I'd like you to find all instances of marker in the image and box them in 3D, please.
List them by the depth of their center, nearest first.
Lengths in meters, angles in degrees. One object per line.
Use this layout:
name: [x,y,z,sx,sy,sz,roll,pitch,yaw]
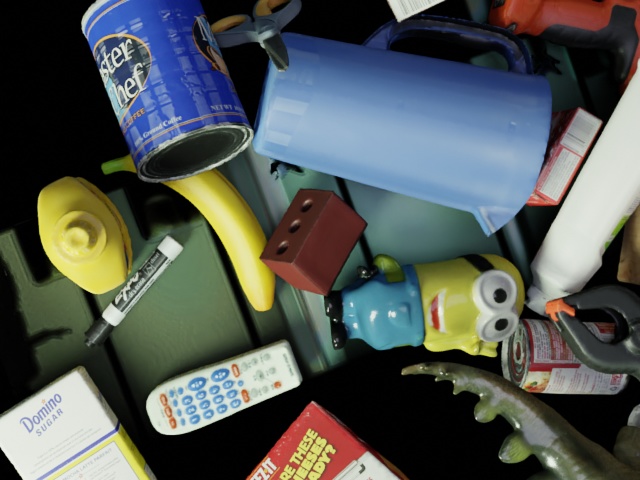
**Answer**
marker: [-0.167,0.047,0.950,0.020,0.020,0.121,40,87,-8]

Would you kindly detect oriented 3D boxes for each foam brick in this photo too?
foam brick: [-0.006,0.001,0.940,0.051,0.053,0.078,40,71,-34]

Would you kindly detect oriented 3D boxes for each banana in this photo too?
banana: [-0.099,-0.024,0.951,0.198,0.037,0.070,43,107,-6]

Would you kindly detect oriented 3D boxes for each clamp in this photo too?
clamp: [0.279,0.098,0.940,0.171,0.039,0.120,12,73,-6]

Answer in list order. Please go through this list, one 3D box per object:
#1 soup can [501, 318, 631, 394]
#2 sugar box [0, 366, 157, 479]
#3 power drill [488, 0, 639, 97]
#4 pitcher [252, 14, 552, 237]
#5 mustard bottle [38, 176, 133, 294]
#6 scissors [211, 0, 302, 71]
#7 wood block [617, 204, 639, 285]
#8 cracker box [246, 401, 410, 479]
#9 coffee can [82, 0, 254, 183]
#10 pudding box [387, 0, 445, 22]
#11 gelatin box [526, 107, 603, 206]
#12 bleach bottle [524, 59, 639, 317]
soup can: [0.227,0.107,0.984,0.102,0.068,0.068,3,92,-9]
sugar box: [-0.203,0.208,0.939,0.093,0.048,0.176,-32,93,-6]
power drill: [0.261,-0.232,0.980,0.187,0.057,0.184,16,90,-8]
pitcher: [0.070,-0.113,0.929,0.242,0.149,0.145,12,123,-5]
mustard bottle: [-0.188,-0.004,0.857,0.058,0.192,0.096,-26,96,-6]
scissors: [-0.059,-0.164,0.882,0.096,0.201,0.016,-17,117,15]
wood block: [0.349,0.006,0.927,0.090,0.206,0.091,7,91,-9]
cracker box: [0.026,0.270,0.912,0.214,0.072,0.164,38,86,27]
coffee can: [-0.127,-0.133,0.888,0.102,0.103,0.140,-21,78,-7]
pudding box: [0.117,-0.236,0.919,0.114,0.090,0.039,-19,108,26]
gelatin box: [0.212,-0.075,0.972,0.030,0.073,0.089,29,89,-8]
bleach bottle: [0.256,-0.041,0.950,0.068,0.102,0.251,36,107,22]
